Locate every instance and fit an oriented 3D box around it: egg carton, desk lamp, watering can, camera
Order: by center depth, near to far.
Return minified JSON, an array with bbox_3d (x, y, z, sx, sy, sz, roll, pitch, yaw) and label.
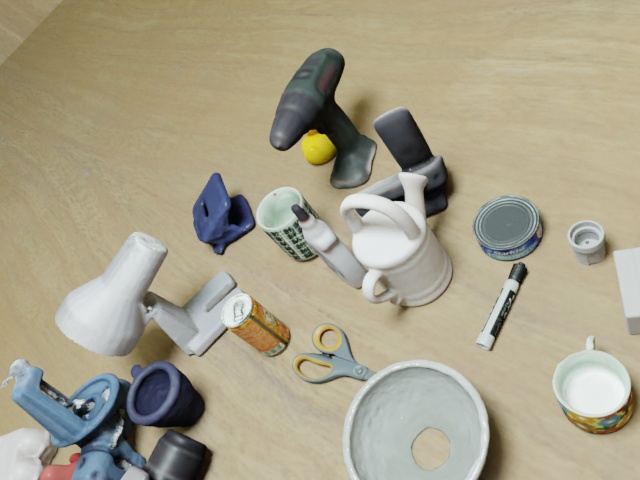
[{"bbox_3d":[0.093,-0.007,0.736,0.100,0.195,0.173,-11,53,26],"label":"watering can"},{"bbox_3d":[-0.200,0.325,0.746,0.142,0.101,0.137,9,63,37],"label":"camera"},{"bbox_3d":[-0.253,0.093,0.870,0.203,0.214,0.117,-45,46,-4],"label":"desk lamp"},{"bbox_3d":[-0.500,0.369,0.928,0.150,0.070,0.107,-24,48,16],"label":"egg carton"}]

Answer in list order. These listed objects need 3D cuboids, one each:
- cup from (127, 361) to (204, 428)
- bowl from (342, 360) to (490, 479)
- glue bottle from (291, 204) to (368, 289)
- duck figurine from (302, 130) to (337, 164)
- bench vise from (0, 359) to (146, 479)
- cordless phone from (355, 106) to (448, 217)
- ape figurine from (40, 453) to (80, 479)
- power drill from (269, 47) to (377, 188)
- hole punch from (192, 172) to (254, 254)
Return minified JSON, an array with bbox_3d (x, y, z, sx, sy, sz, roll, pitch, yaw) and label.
[{"bbox_3d":[-0.223,0.229,0.835,0.117,0.095,0.092,28,76,42],"label":"cup"},{"bbox_3d":[0.113,0.223,0.638,0.167,0.075,0.167,-17,51,22],"label":"bowl"},{"bbox_3d":[0.007,0.003,0.798,0.037,0.174,0.077,-47,46,-5],"label":"glue bottle"},{"bbox_3d":[-0.010,-0.194,1.013,0.077,0.086,0.104,-8,54,28],"label":"duck figurine"},{"bbox_3d":[-0.332,0.257,0.797,0.121,0.220,0.206,-43,46,-1],"label":"bench vise"},{"bbox_3d":[0.095,-0.106,0.813,0.147,0.186,0.094,-27,48,14],"label":"cordless phone"},{"bbox_3d":[-0.368,0.352,0.841,0.075,0.092,0.078,4,61,35],"label":"ape figurine"},{"bbox_3d":[0.010,-0.179,0.904,0.075,0.209,0.230,-5,56,30],"label":"power drill"},{"bbox_3d":[-0.184,-0.048,1.015,0.101,0.091,0.108,-35,46,6],"label":"hole punch"}]
